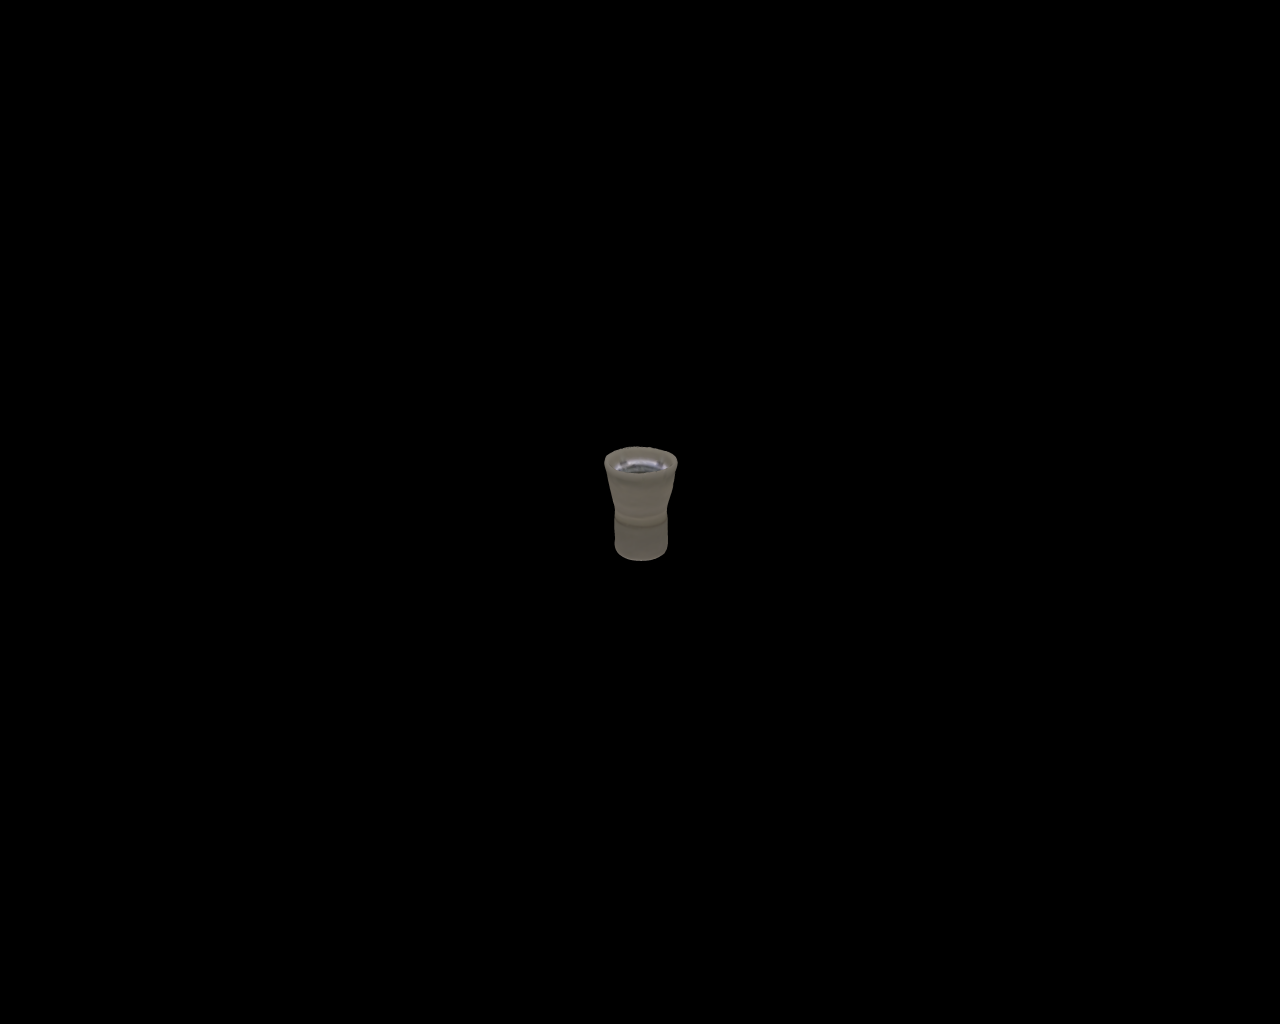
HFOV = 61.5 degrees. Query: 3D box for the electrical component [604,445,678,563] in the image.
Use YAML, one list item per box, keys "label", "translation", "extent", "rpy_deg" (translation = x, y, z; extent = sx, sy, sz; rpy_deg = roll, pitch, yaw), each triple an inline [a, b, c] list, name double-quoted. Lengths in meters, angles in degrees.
- label: "electrical component"
  translation: [0.001, -0.003, 0.650]
  extent: [0.044, 0.065, 0.044]
  rpy_deg: [0, 27, 0]
